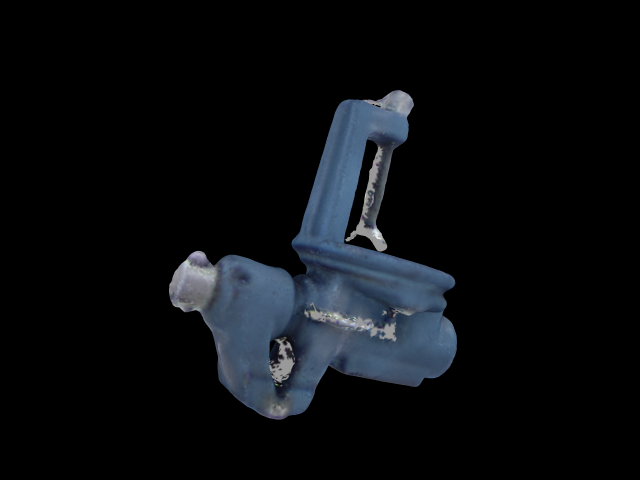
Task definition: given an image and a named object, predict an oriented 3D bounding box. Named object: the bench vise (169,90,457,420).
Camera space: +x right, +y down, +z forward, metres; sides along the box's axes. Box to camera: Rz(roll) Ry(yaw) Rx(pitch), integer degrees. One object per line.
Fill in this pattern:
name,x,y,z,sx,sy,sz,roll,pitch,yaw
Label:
bench vise,0.012,0.002,0.391,0.208,0.220,0.121,-3,4,-45
